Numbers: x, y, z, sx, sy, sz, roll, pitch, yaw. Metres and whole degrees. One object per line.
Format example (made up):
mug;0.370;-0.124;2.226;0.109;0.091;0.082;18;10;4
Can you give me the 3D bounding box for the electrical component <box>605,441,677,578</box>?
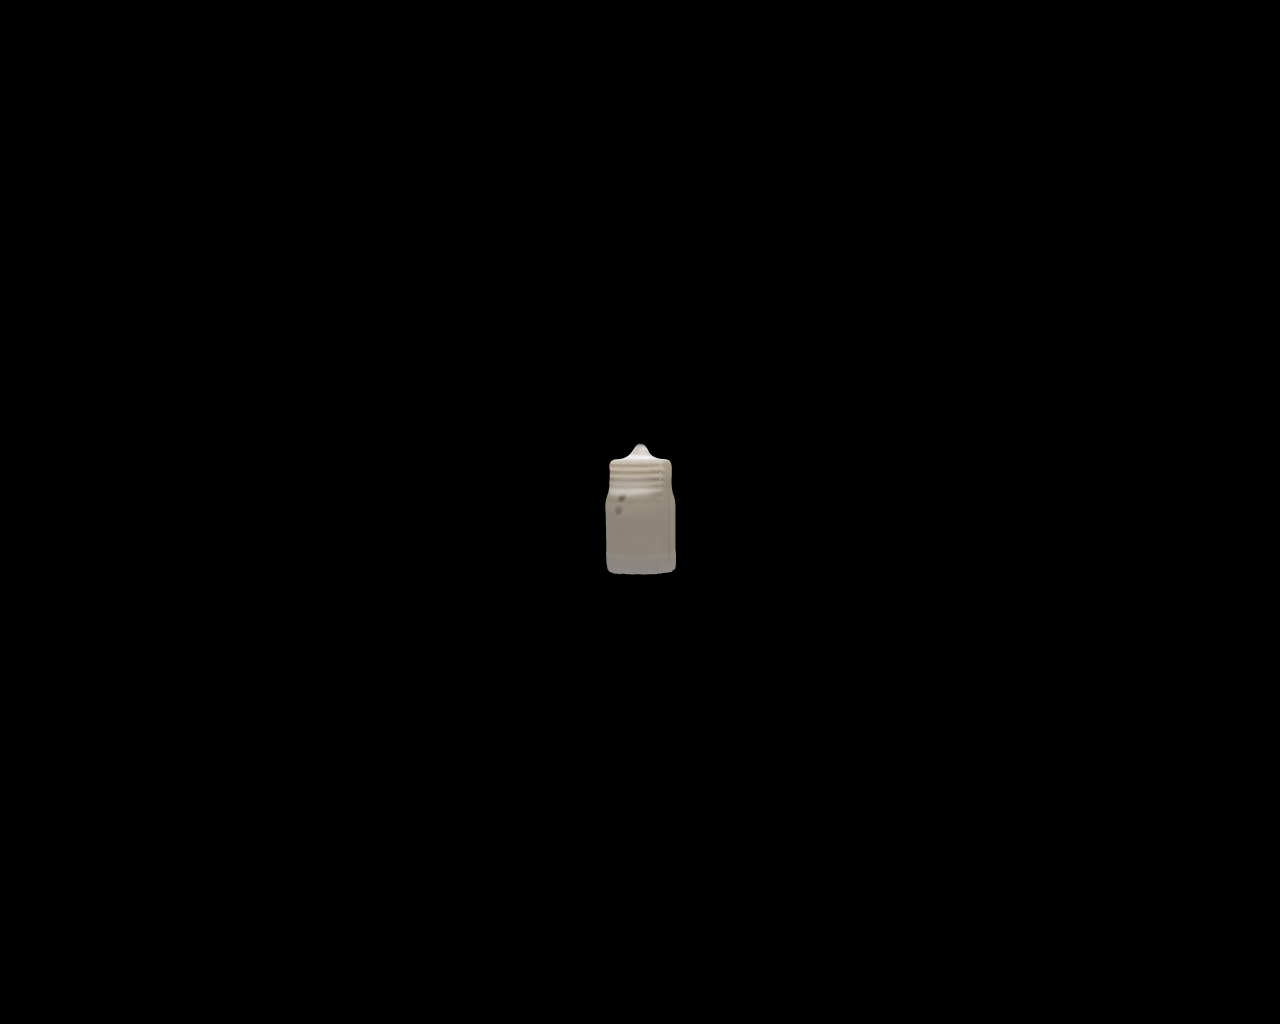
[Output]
electrical component;0.001;-0.003;0.650;0.043;0.081;0.043;0;2;0
